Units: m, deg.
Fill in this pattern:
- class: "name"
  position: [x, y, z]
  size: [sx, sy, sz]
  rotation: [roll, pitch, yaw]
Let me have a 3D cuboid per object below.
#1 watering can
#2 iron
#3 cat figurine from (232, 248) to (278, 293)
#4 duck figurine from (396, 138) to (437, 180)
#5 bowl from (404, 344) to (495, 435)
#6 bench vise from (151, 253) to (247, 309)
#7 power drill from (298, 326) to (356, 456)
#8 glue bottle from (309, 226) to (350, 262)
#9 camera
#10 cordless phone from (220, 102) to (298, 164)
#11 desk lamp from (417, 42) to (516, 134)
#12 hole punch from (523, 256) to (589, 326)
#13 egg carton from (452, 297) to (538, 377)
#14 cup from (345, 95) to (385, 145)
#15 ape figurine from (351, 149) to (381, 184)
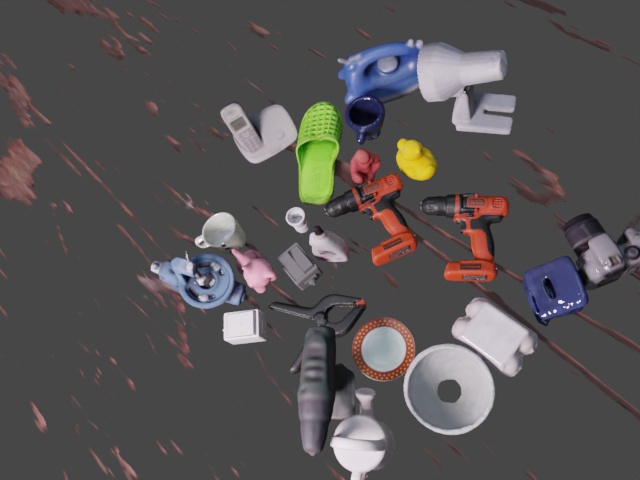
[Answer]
- class: "watering can"
  position: [0.074, 0.363, 1.046]
  size: [0.101, 0.194, 0.173]
  rotation: [-18, 67, 8]
- class: "iron"
  position: [0.165, -0.414, 1.338]
  size: [0.258, 0.142, 0.118]
  rotation: [-17, 67, 8]
- class: "cat figurine"
  position: [-0.146, 0.062, 1.256]
  size: [0.067, 0.118, 0.127]
  rotation: [-46, 66, -5]
- class: "duck figurine"
  position: [0.212, -0.186, 1.273]
  size: [0.077, 0.086, 0.104]
  rotation: [-45, 66, -4]
- class: "bowl"
  position: [0.248, 0.287, 1.095]
  size: [0.167, 0.075, 0.167]
  rotation: [-5, 69, 13]
- class: "bench vise"
  position: [-0.284, 0.085, 1.227]
  size: [0.207, 0.220, 0.121]
  rotation: [-4, 69, 13]
- class: "power drill"
  position: [0.012, 0.286, 1.083]
  size: [0.075, 0.209, 0.229]
  rotation: [-6, 69, 13]
- class: "glue bottle"
  position: [0.011, 0.004, 1.206]
  size: [0.078, 0.173, 0.037]
  rotation: [-3, 70, 14]
- class: "camera"
  position: [0.548, 0.008, 1.107]
  size: [0.143, 0.101, 0.136]
  rotation: [-25, 66, 5]
- class: "cordless phone"
  position: [-0.144, -0.274, 1.343]
  size: [0.147, 0.185, 0.094]
  rotation: [-33, 66, 1]
- class: "desk lamp"
  position: [0.318, -0.332, 1.229]
  size: [0.202, 0.214, 0.118]
  rotation: [8, 73, 17]
- class: "hole punch"
  position: [0.451, 0.098, 1.104]
  size: [0.101, 0.091, 0.108]
  rotation: [-18, 67, 8]
- class: "egg carton"
  position: [0.337, 0.188, 1.112]
  size: [0.150, 0.069, 0.107]
  rotation: [35, 82, 23]
- class: "cup"
  position: [0.108, -0.260, 1.322]
  size: [0.091, 0.095, 0.118]
  rotation: [4, 71, 16]
- class: "ape figurine"
  position: [0.099, -0.173, 1.294]
  size: [0.078, 0.092, 0.076]
  rotation: [-29, 66, 3]
